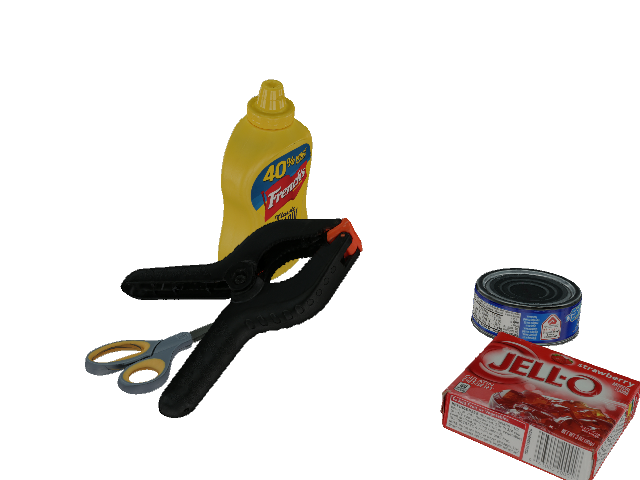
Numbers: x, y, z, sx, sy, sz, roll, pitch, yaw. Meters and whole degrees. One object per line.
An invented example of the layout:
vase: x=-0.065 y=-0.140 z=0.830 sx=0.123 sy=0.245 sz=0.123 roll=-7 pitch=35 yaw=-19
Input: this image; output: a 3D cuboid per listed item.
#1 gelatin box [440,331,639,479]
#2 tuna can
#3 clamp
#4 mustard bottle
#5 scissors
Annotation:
gelatin box: x=0.122 y=0.091 z=0.594 sx=0.089 sy=0.030 sz=0.073 roll=20 pitch=34 yaw=28
tuna can: x=0.165 y=0.052 z=0.853 sx=0.086 sy=0.034 sz=0.086 roll=2 pitch=20 yaw=-1
clamp: x=-0.050 y=0.044 z=0.708 sx=0.171 sy=0.120 sz=0.039 roll=-23 pitch=-32 yaw=11
mustard bottle: x=-0.048 y=-0.055 z=0.952 sx=0.058 sy=0.192 sz=0.096 roll=31 pitch=44 yaw=30
scissors: x=-0.144 y=0.117 z=1.121 sx=0.201 sy=0.016 sz=0.096 roll=-11 pitch=31 yaw=-27
